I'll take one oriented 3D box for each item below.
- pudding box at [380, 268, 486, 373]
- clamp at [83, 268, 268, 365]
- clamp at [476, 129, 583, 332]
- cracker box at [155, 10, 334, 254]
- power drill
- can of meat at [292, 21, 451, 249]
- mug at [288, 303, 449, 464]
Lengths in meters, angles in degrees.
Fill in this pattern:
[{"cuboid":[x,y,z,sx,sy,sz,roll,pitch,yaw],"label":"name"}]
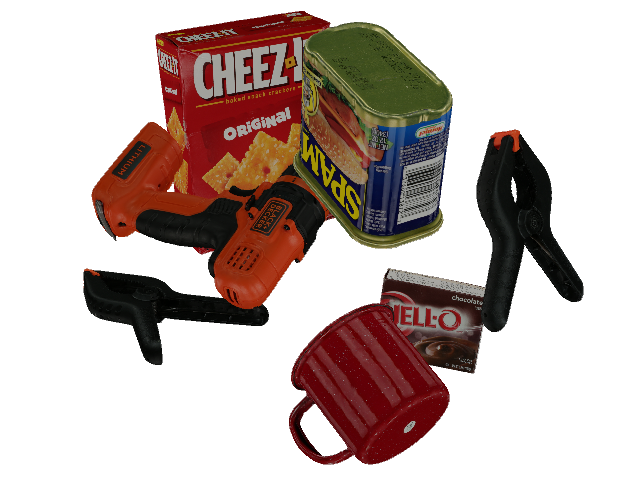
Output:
[{"cuboid":[0.117,0.085,1.137,0.113,0.090,0.039,10,23,7],"label":"pudding box"},{"cuboid":[-0.182,0.073,1.113,0.210,0.036,0.164,15,20,29],"label":"clamp"},{"cuboid":[0.167,-0.006,0.925,0.120,0.171,0.039,-27,11,-40],"label":"clamp"},{"cuboid":[-0.068,-0.109,1.075,0.164,0.214,0.072,-15,27,-24],"label":"cracker box"},{"cuboid":[-0.082,-0.042,0.896,0.188,0.184,0.057,17,-35,26],"label":"power drill"},{"cuboid":[0.028,-0.060,0.588,0.057,0.084,0.102,-17,44,-22],"label":"can of meat"},{"cuboid":[0.030,0.114,0.771,0.117,0.081,0.093,-40,-28,1],"label":"mug"}]
